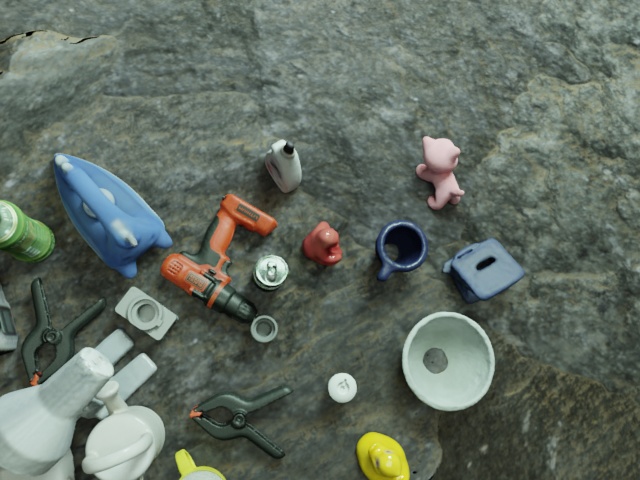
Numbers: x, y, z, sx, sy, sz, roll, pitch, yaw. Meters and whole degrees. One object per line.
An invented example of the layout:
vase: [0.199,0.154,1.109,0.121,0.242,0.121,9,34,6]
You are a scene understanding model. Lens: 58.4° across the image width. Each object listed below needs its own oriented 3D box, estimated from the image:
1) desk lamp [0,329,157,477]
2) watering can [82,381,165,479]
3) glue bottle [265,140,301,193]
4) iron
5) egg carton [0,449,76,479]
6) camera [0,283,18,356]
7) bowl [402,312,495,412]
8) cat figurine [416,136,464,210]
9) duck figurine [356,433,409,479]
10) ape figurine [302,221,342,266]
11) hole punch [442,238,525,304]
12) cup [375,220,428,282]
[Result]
desk lamp: [-0.363,0.227,0.843,0.118,0.213,0.203,45,77,1]
watering can: [-0.297,0.301,0.850,0.101,0.194,0.173,-38,87,-13]
glue bottle: [-0.060,-0.136,0.978,0.037,0.173,0.078,-35,86,-13]
iron: [-0.364,-0.064,0.933,0.119,0.141,0.258,-43,88,-13]
egg carton: [-0.429,0.386,0.877,0.107,0.069,0.150,-11,82,-11]
camera: [-0.565,0.125,0.887,0.137,0.100,0.143,-18,83,-12]
bowl: [0.215,0.212,1.009,0.167,0.074,0.167,2,80,-9]
cat figurine: [0.227,-0.130,1.051,0.067,0.117,0.128,-22,84,-12]
duck figurine: [0.112,0.375,0.957,0.077,0.086,0.104,-41,88,-13]
ape figurine: [0.009,0.004,1.005,0.076,0.092,0.078,1,80,-9]
hole punch: [0.296,0.054,1.042,0.109,0.091,0.101,-29,85,-13]
cup: [0.129,0.028,1.018,0.092,0.095,0.118,34,77,-1]
